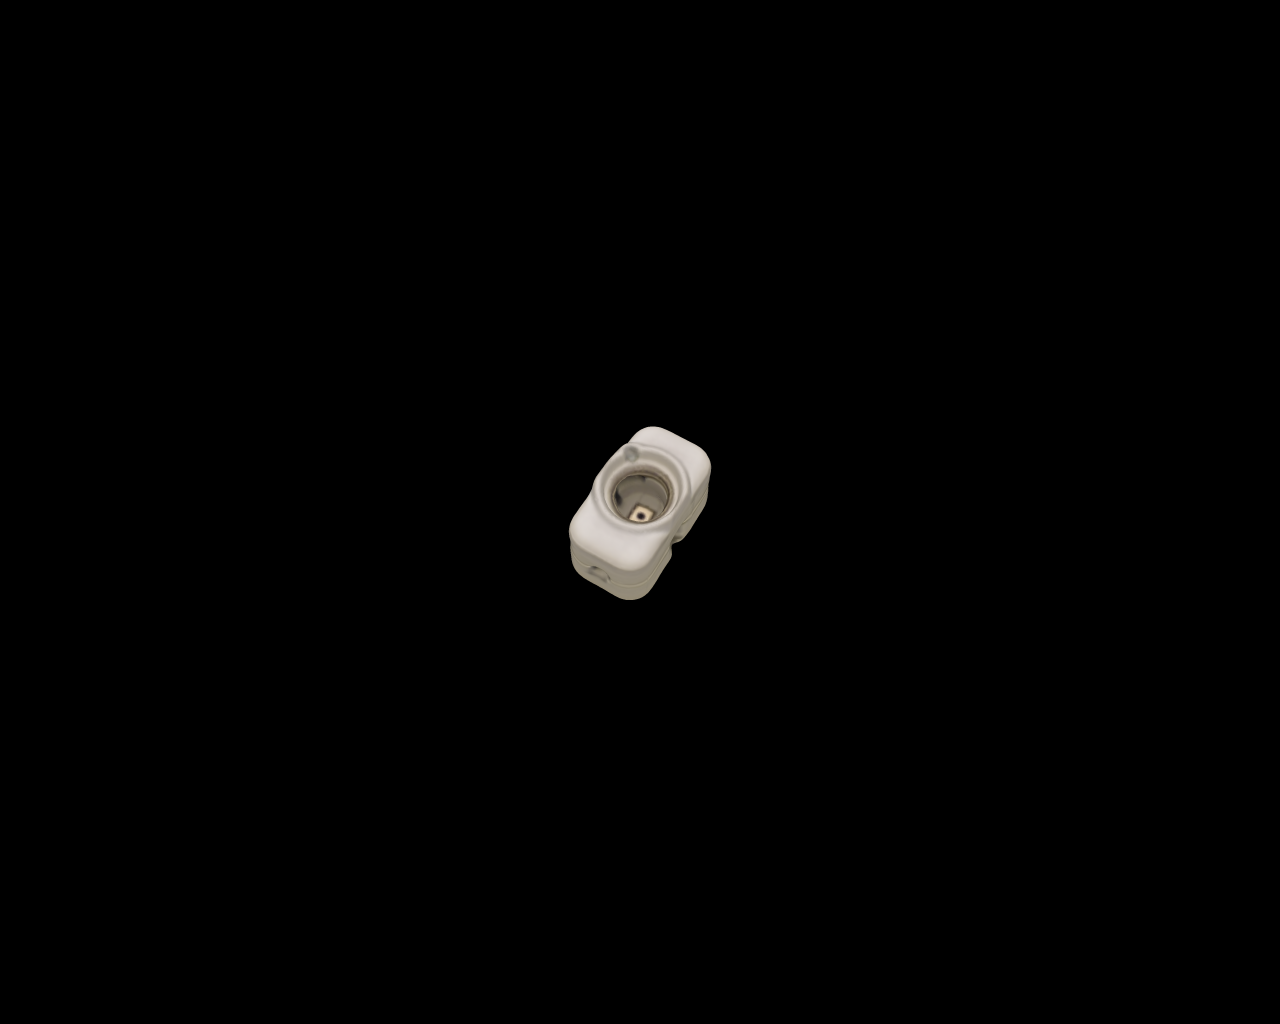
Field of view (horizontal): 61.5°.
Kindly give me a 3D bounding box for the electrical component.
[{"bbox_3d":[0.001,-0.003,0.650,0.054,0.095,0.059,29,-24,14],"label":"electrical component"}]
